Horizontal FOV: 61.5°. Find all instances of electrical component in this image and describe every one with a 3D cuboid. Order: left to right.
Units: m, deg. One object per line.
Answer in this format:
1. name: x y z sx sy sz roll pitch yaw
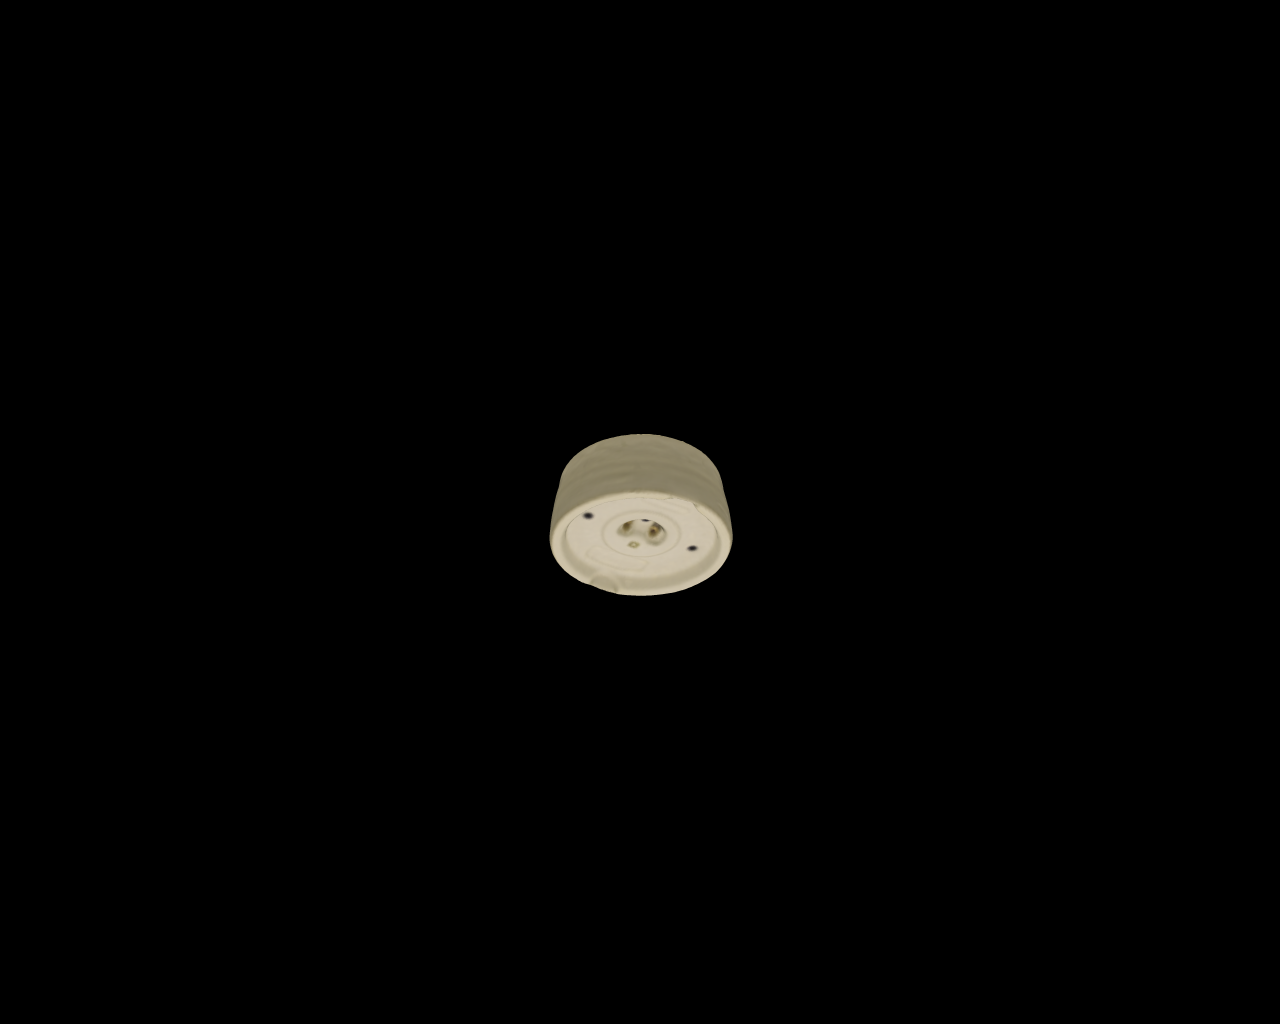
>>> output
1. electrical component: 0.001 -0.003 0.650 0.108 0.060 0.108 0 -37 0
